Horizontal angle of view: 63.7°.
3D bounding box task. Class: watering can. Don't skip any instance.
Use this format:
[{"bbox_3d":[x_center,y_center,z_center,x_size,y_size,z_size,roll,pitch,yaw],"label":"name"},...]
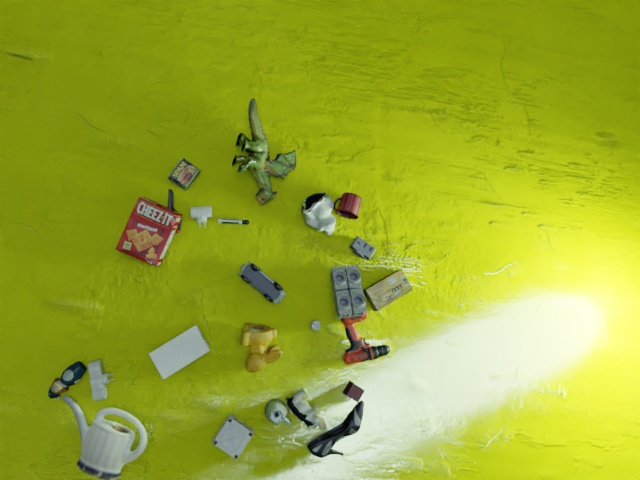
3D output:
[{"bbox_3d":[-0.767,0.685,1.778,0.348,0.103,0.226,17,79,9],"label":"watering can"}]

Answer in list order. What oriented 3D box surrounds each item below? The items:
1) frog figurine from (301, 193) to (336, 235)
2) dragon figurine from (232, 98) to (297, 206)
[{"bbox_3d":[0.006,-0.102,2.026,0.139,0.123,0.157,-53,126,-19],"label":"frog figurine"},{"bbox_3d":[-0.208,-0.342,2.044,0.242,0.121,0.414,16,80,-22],"label":"dragon figurine"}]
